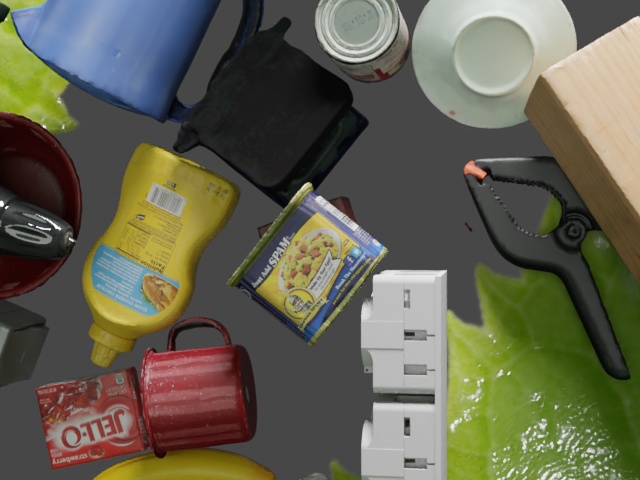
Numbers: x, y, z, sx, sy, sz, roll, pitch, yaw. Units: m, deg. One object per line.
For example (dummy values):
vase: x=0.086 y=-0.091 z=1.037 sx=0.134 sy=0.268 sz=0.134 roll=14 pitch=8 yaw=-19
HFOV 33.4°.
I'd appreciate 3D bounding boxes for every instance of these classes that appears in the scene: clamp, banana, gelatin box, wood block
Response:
clamp: x=0.204 y=0.005 z=0.864 sx=0.210 sy=0.036 sz=0.164 roll=25 pitch=90 yaw=6
banana: x=-0.138 y=0.215 z=0.927 sx=0.198 sy=0.037 sz=0.069 roll=-22 pitch=106 yaw=11
gelatin box: x=-0.198 y=0.156 z=0.936 sx=0.089 sy=0.030 sz=0.073 roll=-12 pitch=89 yaw=9
wood block: x=0.251 y=-0.049 z=0.802 sx=0.091 sy=0.090 sz=0.206 roll=-30 pitch=78 yaw=-4

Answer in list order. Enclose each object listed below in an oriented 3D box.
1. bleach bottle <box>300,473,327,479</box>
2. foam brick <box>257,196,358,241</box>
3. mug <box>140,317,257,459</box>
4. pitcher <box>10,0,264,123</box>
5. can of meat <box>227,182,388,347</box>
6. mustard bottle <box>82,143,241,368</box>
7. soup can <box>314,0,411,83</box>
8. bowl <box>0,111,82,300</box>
bleach bottle: x=-0.087 y=0.297 z=0.905 sx=0.251 sy=0.068 sz=0.102 roll=-31 pitch=85 yaw=11
foam brick: x=-0.006 y=0.001 z=0.892 sx=0.078 sy=0.053 sz=0.051 roll=-21 pitch=88 yaw=8
mug: x=-0.099 y=0.121 z=0.896 sx=0.081 sy=0.093 sz=0.117 roll=-7 pitch=64 yaw=4
pitcher: x=-0.124 y=-0.223 z=0.879 sx=0.145 sy=0.149 sz=0.243 roll=30 pitch=92 yaw=23
can of meat: x=-0.008 y=0.020 z=0.836 sx=0.084 sy=0.057 sz=0.102 roll=38 pitch=98 yaw=2
mustard bottle: x=-0.149 y=0.021 z=0.912 sx=0.096 sy=0.058 sz=0.192 roll=26 pitch=94 yaw=8
soup can: x=0.035 y=-0.166 z=0.857 sx=0.068 sy=0.102 sz=0.068 roll=0 pitch=91 yaw=9
bowl: x=-0.275 y=-0.030 z=0.933 sx=0.162 sy=0.055 sz=0.162 roll=0 pitch=91 yaw=9
